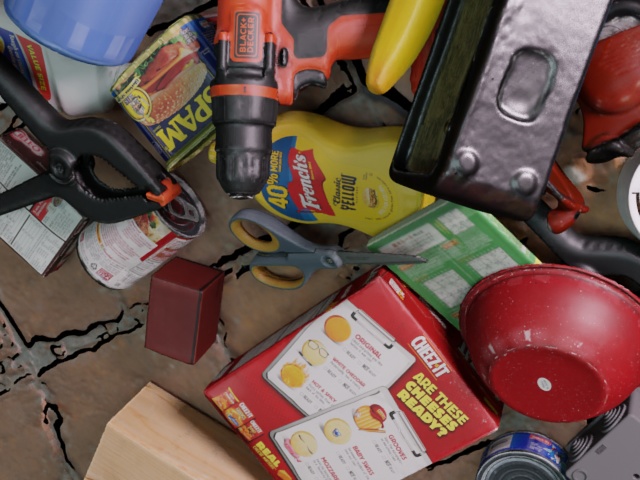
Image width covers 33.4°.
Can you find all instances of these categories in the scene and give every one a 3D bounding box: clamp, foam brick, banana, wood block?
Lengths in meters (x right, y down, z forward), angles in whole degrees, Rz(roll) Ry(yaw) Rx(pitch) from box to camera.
[{"bbox_3d":[0.201,0.031,0.855,0.171,0.039,0.120,27,134,7],"label":"clamp"},{"bbox_3d":[-0.124,0.064,0.979,0.051,0.053,0.078,15,114,14],"label":"foam brick"},{"bbox_3d":[-0.214,-0.077,0.897,0.210,0.036,0.164,13,122,22],"label":"clamp"},{"bbox_3d":[0.070,-0.199,0.738,0.037,0.069,0.198,25,114,33],"label":"banana"},{"bbox_3d":[-0.110,0.239,1.022,0.206,0.090,0.091,30,118,8],"label":"wood block"}]

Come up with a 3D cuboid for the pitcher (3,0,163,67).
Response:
[{"bbox_3d":[-0.141,-0.251,0.789,0.145,0.149,0.243,33,111,9],"label":"pitcher"}]

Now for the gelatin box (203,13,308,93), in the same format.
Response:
[{"bbox_3d":[-0.061,-0.153,0.882,0.089,0.030,0.073,-3,110,22],"label":"gelatin box"}]

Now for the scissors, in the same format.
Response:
[{"bbox_3d":[-0.006,0.001,0.879,0.096,0.016,0.202,49,146,-18],"label":"scissors"}]

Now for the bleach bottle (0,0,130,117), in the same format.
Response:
[{"bbox_3d":[-0.270,-0.170,0.935,0.251,0.068,0.103,13,114,12],"label":"bleach bottle"}]

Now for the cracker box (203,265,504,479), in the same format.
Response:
[{"bbox_3d":[0.030,0.135,0.940,0.214,0.072,0.164,-35,97,27],"label":"cracker box"}]

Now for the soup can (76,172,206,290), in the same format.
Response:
[{"bbox_3d":[-0.161,-0.007,0.955,0.102,0.068,0.068,-34,96,28],"label":"soup can"}]

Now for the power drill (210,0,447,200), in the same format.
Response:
[{"bbox_3d":[0.012,-0.120,0.798,0.187,0.057,0.184,1,91,-5],"label":"power drill"}]

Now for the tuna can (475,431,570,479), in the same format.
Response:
[{"bbox_3d":[0.180,0.213,0.937,0.086,0.033,0.086,7,113,18],"label":"tuna can"}]

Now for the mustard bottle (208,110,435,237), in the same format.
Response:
[{"bbox_3d":[-0.002,-0.057,0.881,0.192,0.058,0.096,12,127,16],"label":"mustard bottle"}]

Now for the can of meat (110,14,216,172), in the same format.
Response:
[{"bbox_3d":[-0.108,-0.120,0.861,0.102,0.057,0.084,-38,92,24],"label":"can of meat"}]

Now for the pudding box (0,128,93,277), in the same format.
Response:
[{"bbox_3d":[-0.271,-0.035,1.002,0.113,0.039,0.090,43,120,2],"label":"pudding box"}]

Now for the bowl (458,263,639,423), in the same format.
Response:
[{"bbox_3d":[0.182,0.094,0.835,0.162,0.055,0.162,13,137,13],"label":"bowl"}]
